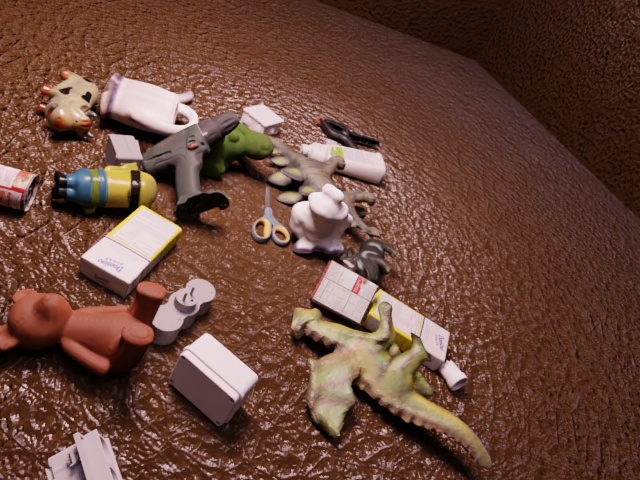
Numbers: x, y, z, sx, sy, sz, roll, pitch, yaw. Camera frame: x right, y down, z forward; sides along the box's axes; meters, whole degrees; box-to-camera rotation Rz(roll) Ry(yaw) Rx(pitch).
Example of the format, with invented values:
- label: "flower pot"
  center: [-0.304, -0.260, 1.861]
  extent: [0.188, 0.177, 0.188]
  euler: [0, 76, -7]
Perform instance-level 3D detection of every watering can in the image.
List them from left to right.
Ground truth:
- label: "watering can"
  center: [-0.408, -0.332, 1.256]
  extent: [0.223, 0.102, 0.354]
  euler: [15, 25, -19]

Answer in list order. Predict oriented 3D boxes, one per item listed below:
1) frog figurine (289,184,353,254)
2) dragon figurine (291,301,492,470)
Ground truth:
- label: "frog figurine"
  center: [0.003, -0.057, 1.126]
  extent: [0.137, 0.156, 0.125]
  euler: [12, 28, 12]
- label: "dragon figurine"
  center: [0.086, 0.257, 0.890]
  extent: [0.245, 0.119, 0.417]
  euler: [-20, 54, -28]
